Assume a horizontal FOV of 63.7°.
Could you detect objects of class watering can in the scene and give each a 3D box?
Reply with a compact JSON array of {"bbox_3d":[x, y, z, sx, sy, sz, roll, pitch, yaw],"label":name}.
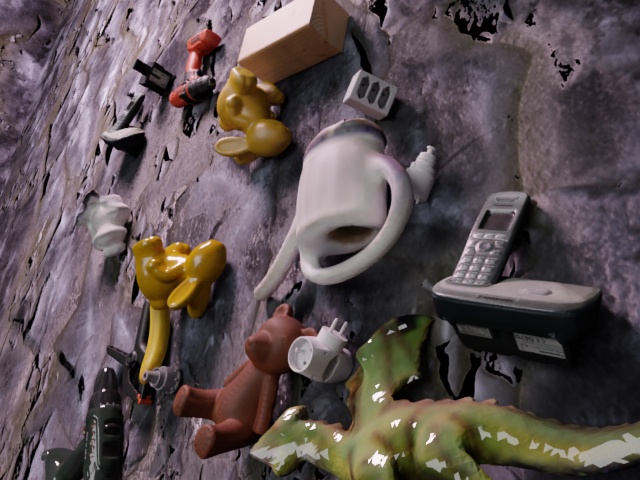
[{"bbox_3d":[0.002,-0.038,0.747,0.343,0.103,0.229,-26,52,47],"label":"watering can"}]

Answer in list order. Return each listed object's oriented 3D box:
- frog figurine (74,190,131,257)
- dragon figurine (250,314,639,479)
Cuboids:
[{"bbox_3d":[-0.535,-0.036,1.319,0.160,0.122,0.137,43,96,12],"label":"frog figurine"},{"bbox_3d":[0.103,0.177,0.536,0.407,0.120,0.249,-29,43,15],"label":"dragon figurine"}]
